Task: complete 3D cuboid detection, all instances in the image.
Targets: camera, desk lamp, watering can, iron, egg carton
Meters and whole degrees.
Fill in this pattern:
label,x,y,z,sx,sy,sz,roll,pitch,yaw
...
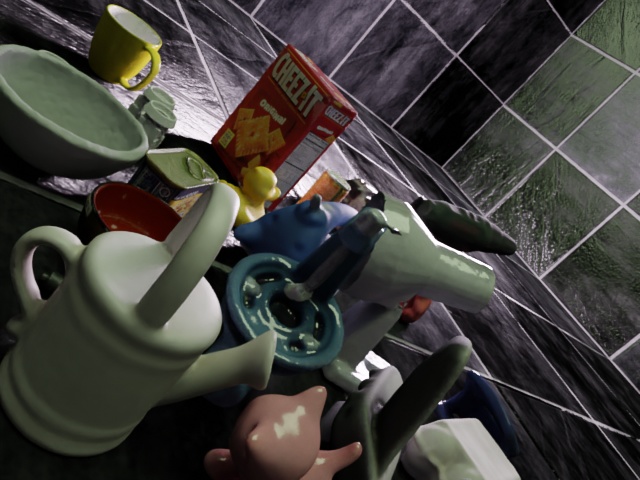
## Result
label,x,y,z,sx,sy,sz,roll,pitch,yaw
camera,0.086,-0.060,1.147,0.143,0.100,0.137,52,20,25
desk lamp,0.085,0.075,0.673,0.204,0.213,0.118,37,19,-18
watering can,-0.107,0.045,0.374,0.173,0.194,0.100,29,23,-37
iron,0.007,0.003,0.784,0.118,0.141,0.259,51,20,22
egg carton,0.162,0.260,0.653,0.151,0.069,0.107,19,30,-51

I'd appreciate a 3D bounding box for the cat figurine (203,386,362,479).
label,x,y,z,sx,sy,sz,roll,pitch,yaw
cat figurine,-0.023,0.157,0.421,0.128,0.117,0.067,29,23,-36

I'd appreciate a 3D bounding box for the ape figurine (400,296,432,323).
label,x,y,z,sx,sy,sz,roll,pitch,yaw
ape figurine,0.165,0.095,0.984,0.076,0.092,0.077,34,20,-25

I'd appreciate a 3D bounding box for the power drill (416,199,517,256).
label,x,y,z,sx,sy,sz,roll,pitch,yaw
power drill,0.244,0.026,1.116,0.230,0.208,0.075,32,21,-29

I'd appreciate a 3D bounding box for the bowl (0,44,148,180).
label,x,y,z,sx,sy,sz,roll,pitch,yaw
bowl,-0.267,-0.115,0.584,0.168,0.074,0.167,38,19,-15

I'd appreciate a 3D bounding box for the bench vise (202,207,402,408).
label,x,y,z,sx,sy,sz,roll,pitch,yaw
bench vise,-0.017,0.035,0.539,0.122,0.219,0.207,38,19,-15

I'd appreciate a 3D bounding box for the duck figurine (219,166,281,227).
label,x,y,z,sx,sy,sz,roll,pitch,yaw
duck figurine,-0.101,-0.068,0.803,0.105,0.086,0.077,22,28,-48

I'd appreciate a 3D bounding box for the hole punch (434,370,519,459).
label,x,y,z,sx,sy,sz,roll,pitch,yaw
hole punch,0.225,0.244,0.783,0.101,0.091,0.108,27,24,-41

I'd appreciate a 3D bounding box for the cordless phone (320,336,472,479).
label,x,y,z,sx,sy,sz,roll,pitch,yaw
cordless phone,0.085,0.154,0.544,0.094,0.185,0.148,45,18,6

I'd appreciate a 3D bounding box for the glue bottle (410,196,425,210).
label,x,y,z,sx,sy,sz,roll,pitch,yaw
glue bottle,0.118,-0.014,1.000,0.078,0.173,0.037,19,30,-51
